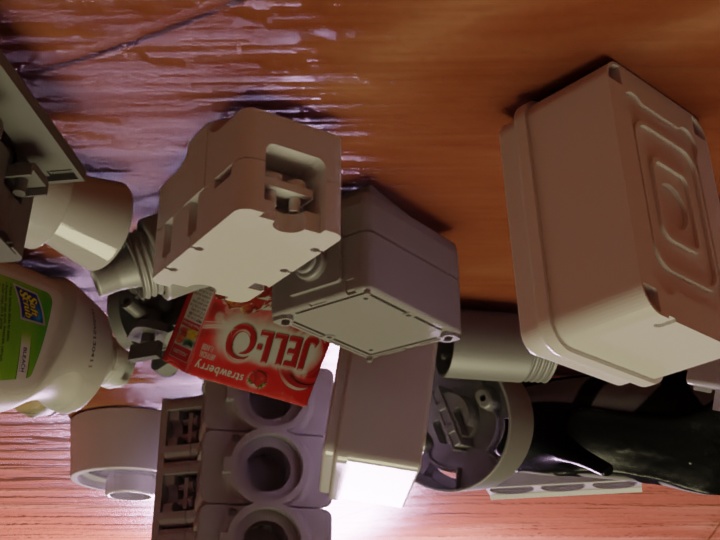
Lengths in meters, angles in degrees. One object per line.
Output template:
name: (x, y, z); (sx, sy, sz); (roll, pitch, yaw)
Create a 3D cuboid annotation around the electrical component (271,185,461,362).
electrical component: (0.000, 0.000, 0.537); (0.062, 0.061, 0.096); (-17, 151, 34)

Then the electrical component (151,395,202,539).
electrical component: (-0.109, 0.179, 0.832); (0.062, 0.150, 0.089); (-9, 155, 21)

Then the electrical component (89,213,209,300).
electrical component: (-0.101, -0.005, 0.529); (0.062, 0.043, 0.043); (-21, 162, -19)

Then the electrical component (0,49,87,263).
electrical component: (-0.165, -0.054, 0.400); (0.079, 0.063, 0.121); (-4, 151, 9)

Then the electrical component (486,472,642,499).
electrical component: (0.161, 0.146, 0.866); (0.121, 0.063, 0.078); (-6, 155, 13)

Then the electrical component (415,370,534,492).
electrical component: (0.065, 0.100, 0.725); (0.099, 0.099, 0.064); (-17, 157, 33)

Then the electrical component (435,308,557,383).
electrical component: (0.091, 0.048, 0.668); (0.081, 0.043, 0.043); (5, 156, -12)

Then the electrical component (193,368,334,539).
electrical component: (-0.067, 0.144, 0.751); (0.089, 0.150, 0.061); (5, 156, -12)

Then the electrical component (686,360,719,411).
electrical component: (0.271, 0.064, 0.678); (0.121, 0.078, 0.063); (13, 175, -27)

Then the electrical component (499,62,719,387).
electrical component: (0.105, -0.016, 0.439); (0.078, 0.113, 0.057); (21, 146, -39)

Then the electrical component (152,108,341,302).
electrical component: (-0.051, -0.030, 0.477); (0.050, 0.055, 0.089); (15, 152, -30)

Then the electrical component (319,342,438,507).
electrical component: (0.012, 0.078, 0.649); (0.056, 0.108, 0.108); (9, 156, 1)

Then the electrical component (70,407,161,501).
electrical component: (-0.189, 0.158, 0.894); (0.108, 0.060, 0.108); (0, 156, 0)

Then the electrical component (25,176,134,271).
electrical component: (-0.139, -0.029, 0.493); (0.045, 0.045, 0.055); (-21, 148, 39)
